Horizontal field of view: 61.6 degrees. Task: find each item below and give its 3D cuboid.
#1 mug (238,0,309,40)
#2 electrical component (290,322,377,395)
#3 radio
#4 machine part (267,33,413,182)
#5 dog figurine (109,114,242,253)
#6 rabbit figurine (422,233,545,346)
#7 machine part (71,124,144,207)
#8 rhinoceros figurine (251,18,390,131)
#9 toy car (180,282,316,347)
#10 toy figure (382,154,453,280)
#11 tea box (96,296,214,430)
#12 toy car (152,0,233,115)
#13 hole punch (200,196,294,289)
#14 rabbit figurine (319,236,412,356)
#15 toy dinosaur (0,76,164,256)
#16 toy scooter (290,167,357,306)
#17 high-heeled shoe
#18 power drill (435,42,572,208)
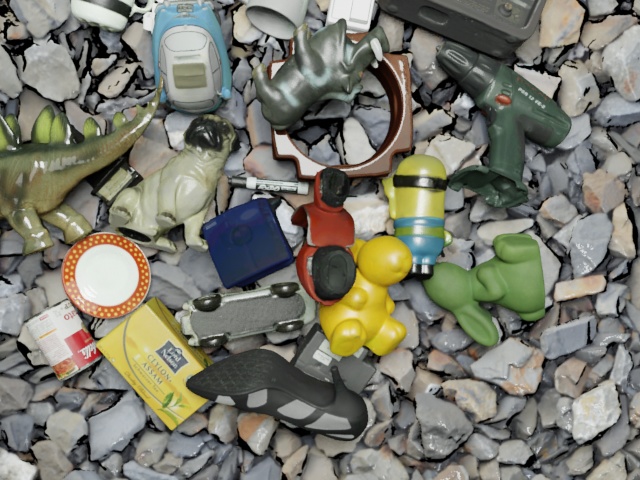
[{"bbox_3d":[-0.061,-0.359,0.769,0.110,0.081,0.107,22,82,0],"label":"mug"},{"bbox_3d":[0.018,0.192,0.823,0.115,0.058,0.134,36,91,-7],"label":"electrical component"},{"bbox_3d":[0.206,-0.364,0.772,0.230,0.073,0.131,21,80,-4],"label":"radio"},{"bbox_3d":[0.027,-0.187,0.780,0.201,0.087,0.201,-4,93,-4],"label":"machine part"},{"bbox_3d":[-0.213,-0.089,0.782,0.173,0.121,0.190,5,65,18],"label":"dog figurine"},{"bbox_3d":[0.244,0.070,0.817,0.170,0.121,0.159,-7,103,15],"label":"rabbit figurine"},{"bbox_3d":[-0.332,-0.112,0.788,0.139,0.039,0.084,40,99,-7],"label":"machine part"},{"bbox_3d":[0.001,-0.219,0.696,0.190,0.073,0.112,-35,94,0],"label":"rhinoceros figurine"},{"bbox_3d":[-0.105,0.109,0.802,0.202,0.056,0.073,-9,94,-11],"label":"toy car"},{"bbox_3d":[0.148,-0.035,0.787,0.082,0.089,0.180,11,75,-38],"label":"toy figure"},{"bbox_3d":[-0.233,0.181,0.800,0.098,0.068,0.169,-41,95,0],"label":"tea box"},{"bbox_3d":[-0.172,-0.235,0.730,0.109,0.103,0.161,-5,131,-10],"label":"toy car"},{"bbox_3d":[-0.106,0.005,0.787,0.142,0.092,0.115,-26,92,2],"label":"hole punch"},{"bbox_3d":[0.075,0.061,0.768,0.122,0.162,0.173,9,127,-23],"label":"rabbit figurine"},{"bbox_3d":[-0.405,-0.078,0.732,0.472,0.105,0.198,-18,99,4],"label":"toy dinosaur"},{"bbox_3d":[-0.002,-0.002,0.739,0.075,0.135,0.183,4,83,-23],"label":"toy scooter"},{"bbox_3d":[-0.057,0.235,0.771,0.249,0.086,0.145,-4,123,11],"label":"high-heeled shoe"},{"bbox_3d":[0.247,-0.161,0.779,0.232,0.086,0.207,24,63,-11],"label":"power drill"}]
